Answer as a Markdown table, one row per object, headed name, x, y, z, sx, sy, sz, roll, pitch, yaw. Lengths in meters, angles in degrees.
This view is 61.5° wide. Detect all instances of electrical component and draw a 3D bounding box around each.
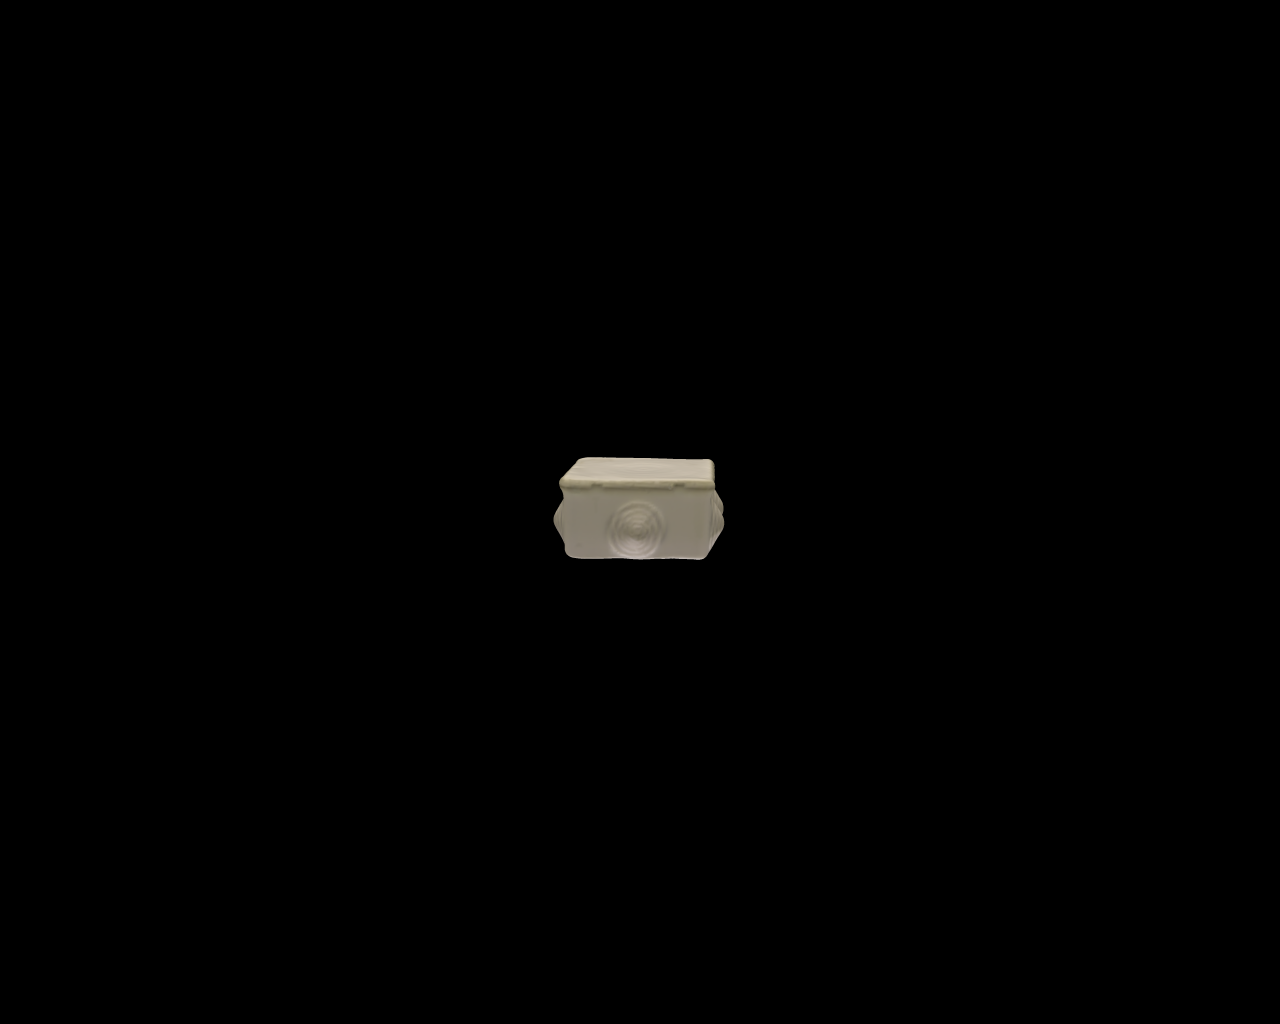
| name | x | y | z | sx | sy | sz | roll | pitch | yaw |
| --- | --- | --- | --- | --- | --- | --- | --- | --- | --- |
| electrical component | 0.001 | -0.003 | 0.650 | 0.100 | 0.048 | 0.100 | 1 | 11 | 4 |
